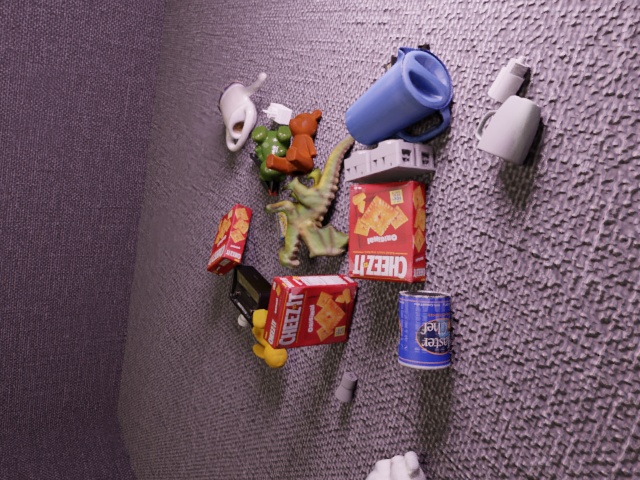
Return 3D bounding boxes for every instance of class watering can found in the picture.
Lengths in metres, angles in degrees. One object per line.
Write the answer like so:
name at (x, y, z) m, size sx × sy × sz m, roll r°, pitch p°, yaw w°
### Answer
watering can at (-0.270, -0.476, 1.798) m, size 0.340 × 0.104 × 0.229 m, roll -60°, pitch 42°, yaw 37°

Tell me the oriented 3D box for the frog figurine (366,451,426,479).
frog figurine at (0.157, 0.522, 1.072) m, size 0.141 × 0.122 × 0.156 m, roll -99°, pitch 18°, yaw -51°

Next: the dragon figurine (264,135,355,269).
dragon figurine at (0.004, -0.069, 1.375) m, size 0.404 × 0.123 × 0.245 m, roll -41°, pitch 74°, yaw 27°
